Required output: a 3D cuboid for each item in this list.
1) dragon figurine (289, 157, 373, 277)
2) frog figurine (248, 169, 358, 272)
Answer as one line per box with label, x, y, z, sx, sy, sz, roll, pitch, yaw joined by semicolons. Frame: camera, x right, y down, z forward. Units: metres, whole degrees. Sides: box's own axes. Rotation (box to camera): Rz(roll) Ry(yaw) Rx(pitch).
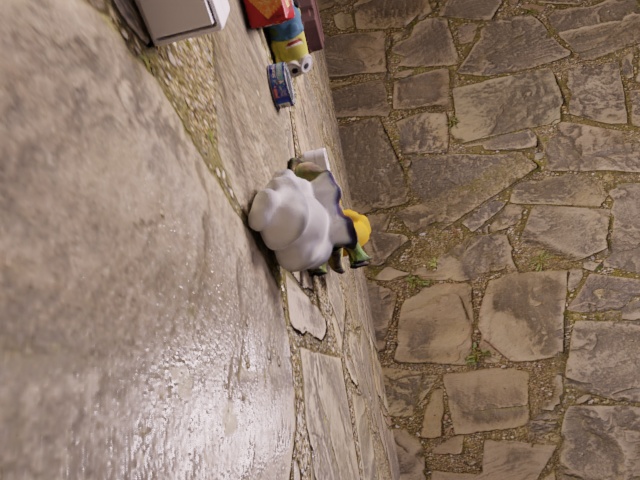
dragon figurine;0.003;-0.050;1.001;0.407;0.122;0.244;92;-20;-83
frog figurine;-0.042;-0.023;0.675;0.160;0.123;0.136;-14;103;-47
